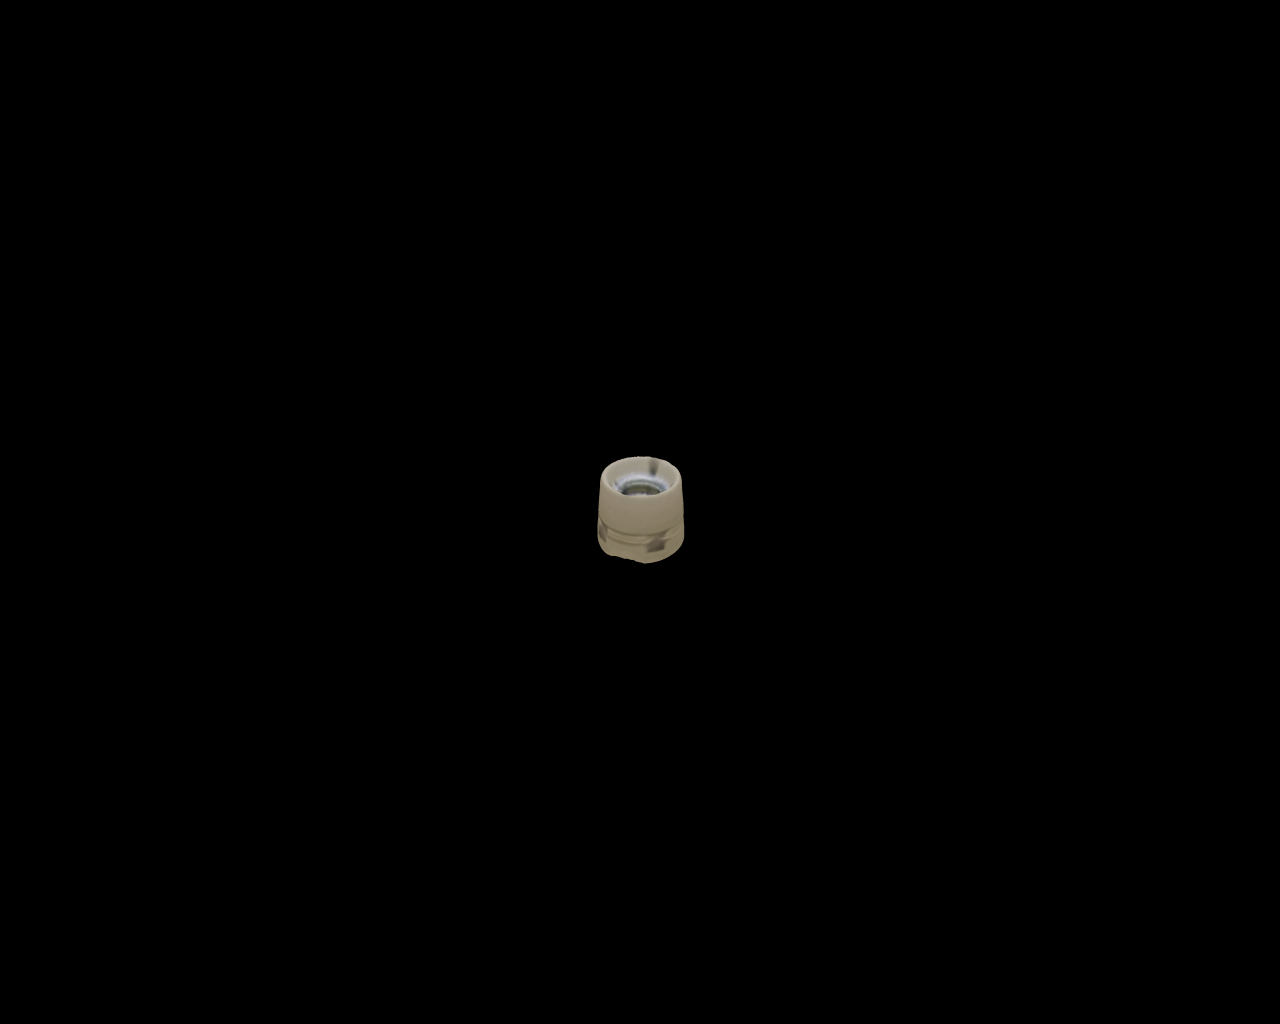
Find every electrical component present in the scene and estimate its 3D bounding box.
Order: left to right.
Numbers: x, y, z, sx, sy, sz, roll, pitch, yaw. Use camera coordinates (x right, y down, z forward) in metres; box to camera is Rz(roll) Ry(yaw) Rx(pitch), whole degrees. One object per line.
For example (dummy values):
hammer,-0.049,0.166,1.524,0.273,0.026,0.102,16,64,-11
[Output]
electrical component,0.001,-0.003,0.650,0.055,0.047,0.055,0,34,0
